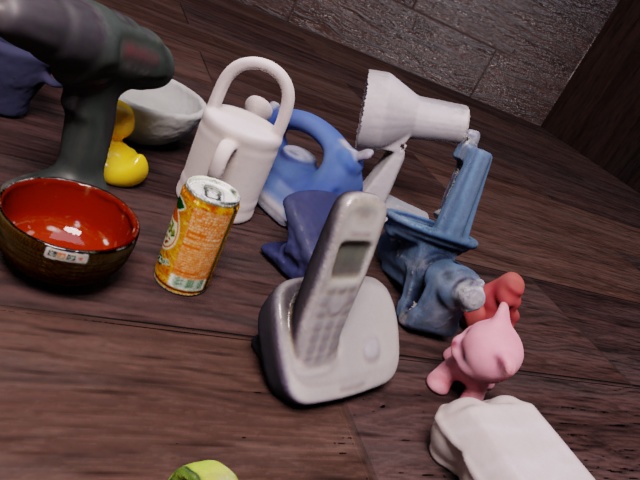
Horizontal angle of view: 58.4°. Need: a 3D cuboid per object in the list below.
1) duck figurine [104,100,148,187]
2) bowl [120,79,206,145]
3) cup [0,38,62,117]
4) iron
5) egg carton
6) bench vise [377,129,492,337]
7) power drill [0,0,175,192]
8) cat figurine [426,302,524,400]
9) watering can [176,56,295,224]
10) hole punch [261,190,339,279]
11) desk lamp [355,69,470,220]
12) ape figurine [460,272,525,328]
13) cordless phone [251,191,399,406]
[{"bbox_3d":[-0.240,-0.119,0.666,0.104,0.086,0.078,33,26,14],"label":"duck figurine"},{"bbox_3d":[-0.245,-0.178,0.787,0.168,0.074,0.167,22,26,-11],"label":"bowl"},{"bbox_3d":[-0.356,-0.191,0.682,0.117,0.095,0.092,27,25,1],"label":"cup"},{"bbox_3d":[-0.035,-0.119,0.798,0.257,0.141,0.119,42,29,29],"label":"iron"},{"bbox_3d":[0.161,0.195,0.469,0.107,0.069,0.150,8,31,-34],"label":"egg carton"},{"bbox_3d":[0.161,-0.008,0.679,0.122,0.219,0.206,6,32,-37],"label":"bench vise"},{"bbox_3d":[-0.230,-0.126,0.544,0.075,0.208,0.230,29,25,7],"label":"power drill"},{"bbox_3d":[0.168,0.111,0.580,0.067,0.117,0.128,33,26,14],"label":"cat figurine"},{"bbox_3d":[-0.098,-0.129,0.694,0.101,0.194,0.172,14,28,-25],"label":"watering can"},{"bbox_3d":[0.006,0.002,0.664,0.109,0.091,0.100,-5,39,-48],"label":"hole punch"},{"bbox_3d":[0.127,-0.138,0.903,0.203,0.213,0.118,23,25,-7],"label":"desk lamp"},{"bbox_3d":[0.222,0.080,0.720,0.078,0.092,0.076,21,26,-12],"label":"ape figurine"},{"bbox_3d":[0.032,0.046,0.494,0.148,0.185,0.094,-2,37,-45],"label":"cordless phone"}]
